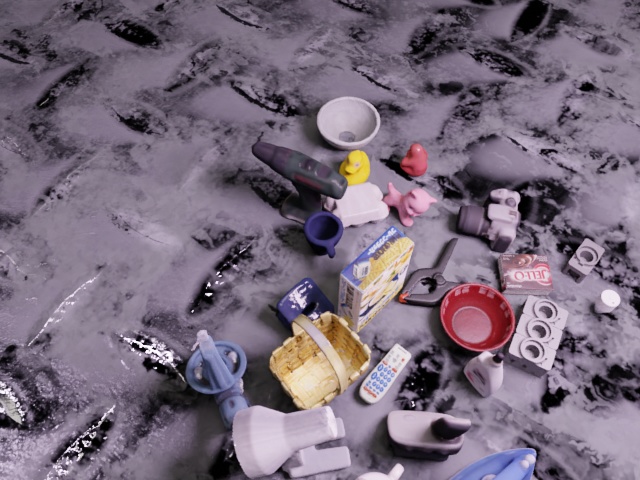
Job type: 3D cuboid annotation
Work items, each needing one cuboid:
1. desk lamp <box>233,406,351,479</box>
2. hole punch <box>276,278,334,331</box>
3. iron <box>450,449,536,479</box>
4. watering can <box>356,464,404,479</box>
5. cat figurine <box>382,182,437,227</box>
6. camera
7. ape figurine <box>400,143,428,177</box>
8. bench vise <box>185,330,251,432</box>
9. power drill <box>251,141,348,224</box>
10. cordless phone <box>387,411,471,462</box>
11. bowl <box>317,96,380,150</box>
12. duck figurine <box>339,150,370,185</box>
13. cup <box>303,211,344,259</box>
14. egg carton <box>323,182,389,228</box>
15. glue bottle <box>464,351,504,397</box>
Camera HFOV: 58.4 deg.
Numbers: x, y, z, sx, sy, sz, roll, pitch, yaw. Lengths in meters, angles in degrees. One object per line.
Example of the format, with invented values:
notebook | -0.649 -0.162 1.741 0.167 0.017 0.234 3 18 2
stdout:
desk lamp | -0.047 0.365 1.052 0.203 0.213 0.118 -10 60 -6
hole punch | -0.029 0.152 1.247 0.101 0.091 0.109 40 67 20
iron | 0.321 0.451 1.047 0.259 0.141 0.118 -32 65 -18
watering can | 0.092 0.470 1.003 0.100 0.194 0.173 16 61 9
cat figurine | 0.212 -0.096 1.379 0.127 0.118 0.067 33 65 18
camera | 0.402 -0.060 1.370 0.136 0.101 0.143 11 60 6
ape figurine | 0.244 -0.212 1.462 0.078 0.092 0.076 -18 61 -10
bench vise | -0.180 0.265 1.105 0.122 0.220 0.207 -40 67 -21
power drill | -0.048 -0.128 1.342 0.229 0.208 0.076 18 61 10
cordless phone | 0.204 0.352 1.079 0.147 0.185 0.094 2 60 1
bowl | 0.074 -0.296 1.519 0.167 0.075 0.167 0 60 0
duck figurine | 0.089 -0.193 1.453 0.077 0.086 0.105 23 62 13
cup | 0.012 0.005 1.331 0.092 0.095 0.117 -15 61 -9
egg carton | 0.086 -0.081 1.397 0.150 0.069 0.107 -13 61 -8
glue bottle | 0.337 0.257 1.142 0.037 0.173 0.078 -33 65 -18
